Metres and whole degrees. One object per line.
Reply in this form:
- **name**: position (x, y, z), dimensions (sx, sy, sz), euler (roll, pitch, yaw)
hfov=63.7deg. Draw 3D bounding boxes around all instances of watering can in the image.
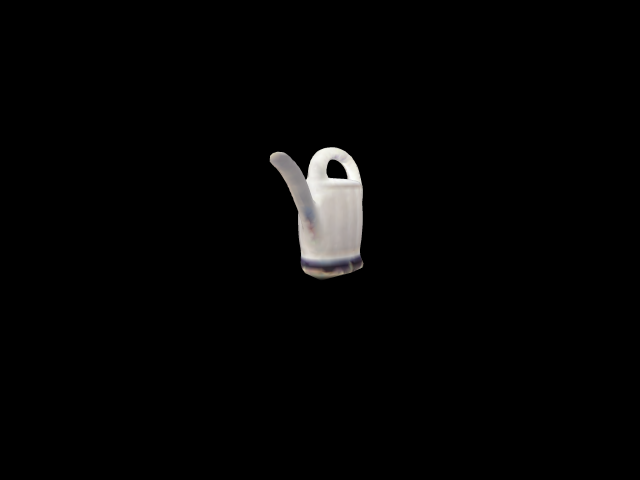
- **watering can**: position (0.003, -0.043, 0.850), dimensions (0.104, 0.223, 0.349), euler (2, 6, 24)
